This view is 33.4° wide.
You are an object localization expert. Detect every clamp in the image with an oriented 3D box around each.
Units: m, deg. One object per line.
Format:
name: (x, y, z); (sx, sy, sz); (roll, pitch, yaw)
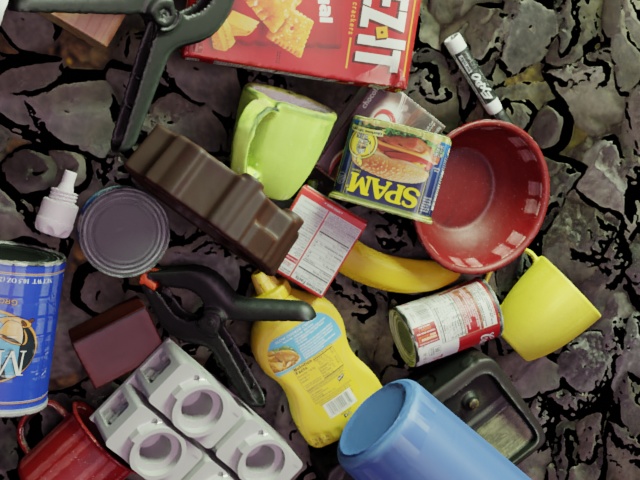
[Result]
clamp: (-0.100, 0.086, 1.034); (0.171, 0.039, 0.120); (23, 101, 8)
clamp: (-0.147, -0.198, 0.901); (0.210, 0.036, 0.164); (-47, 129, -8)

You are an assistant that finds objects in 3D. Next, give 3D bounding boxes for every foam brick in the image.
foam brick: (-0.195, 0.097, 1.024); (0.078, 0.053, 0.051); (-28, 107, -10)

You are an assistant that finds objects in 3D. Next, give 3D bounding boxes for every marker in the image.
marker: (0.167, -0.161, 1.111); (0.020, 0.020, 0.121); (-38, 109, -8)

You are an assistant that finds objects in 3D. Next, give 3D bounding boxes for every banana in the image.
banana: (0.056, 0.014, 1.098); (0.197, 0.037, 0.069); (31, 91, -20)

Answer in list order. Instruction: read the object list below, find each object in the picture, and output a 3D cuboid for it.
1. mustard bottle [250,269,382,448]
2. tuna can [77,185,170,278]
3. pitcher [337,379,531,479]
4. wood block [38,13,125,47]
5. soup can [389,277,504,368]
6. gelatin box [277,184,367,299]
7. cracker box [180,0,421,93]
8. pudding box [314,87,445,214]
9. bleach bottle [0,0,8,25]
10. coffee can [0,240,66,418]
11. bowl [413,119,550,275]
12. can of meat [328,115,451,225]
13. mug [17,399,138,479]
mustard bottle: (-0.016, 0.110, 1.081); (0.096, 0.058, 0.191); (-32, 108, -8)
tuna can: (-0.188, -0.009, 1.017); (0.086, 0.034, 0.086); (-3, 101, -17)
pitcher: (0.126, 0.257, 1.049); (0.242, 0.145, 0.149); (44, 73, -15)
wood block: (-0.180, -0.281, 0.939); (0.090, 0.091, 0.206); (29, 90, -21)
soup can: (0.132, 0.086, 1.119); (0.102, 0.069, 0.068); (-19, 105, -14)
gelatin box: (-0.007, 0.001, 1.047); (0.073, 0.030, 0.089); (31, 98, -2)
cracker box: (-0.014, -0.234, 0.993); (0.213, 0.072, 0.164); (8, 97, -7)
pudding box: (0.057, -0.097, 1.076); (0.090, 0.039, 0.113); (35, 87, -19)
bleach bottle: (-0.387, -0.225, 0.876); (0.250, 0.103, 0.068); (18, 85, -21)
coffee can: (-0.289, 0.078, 0.963); (0.102, 0.103, 0.140); (7, 97, -19)
bowl: (0.156, -0.048, 1.104); (0.161, 0.055, 0.162); (-6, 106, -21)
can of meat: (0.069, -0.068, 1.022); (0.102, 0.057, 0.084); (16, 93, 10)
mug: (-0.239, 0.205, 1.015); (0.081, 0.093, 0.117); (-43, 94, -1)
